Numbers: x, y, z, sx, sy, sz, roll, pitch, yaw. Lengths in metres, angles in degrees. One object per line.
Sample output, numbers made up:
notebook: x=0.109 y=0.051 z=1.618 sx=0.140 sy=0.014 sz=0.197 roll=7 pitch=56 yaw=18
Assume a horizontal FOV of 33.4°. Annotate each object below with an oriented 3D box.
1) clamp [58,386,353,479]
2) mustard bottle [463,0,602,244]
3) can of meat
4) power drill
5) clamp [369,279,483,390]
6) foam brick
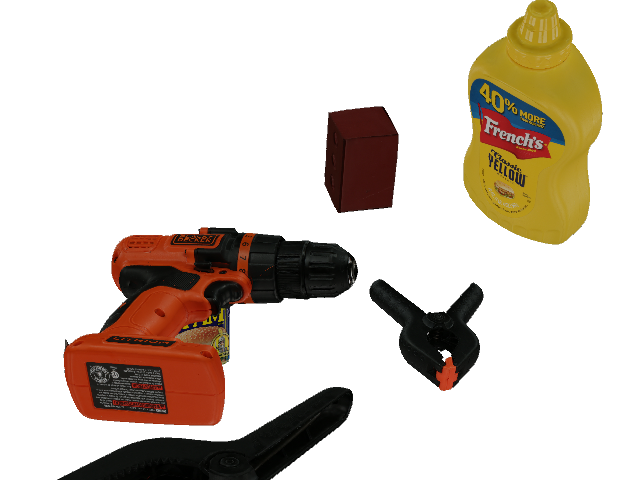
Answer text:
clamp: x=-0.047 y=0.129 z=0.576 sx=0.209 sy=0.036 sz=0.165 roll=-1 pitch=20 yaw=-13
mustard bottle: x=0.145 y=-0.085 z=0.731 sx=0.058 sy=0.191 sz=0.096 roll=-39 pitch=58 yaw=-23
can of meat: x=-0.149 y=0.101 z=1.192 sx=0.101 sy=0.084 sz=0.058 roll=-10 pitch=19 yaw=-36
power drill: x=-0.077 y=0.051 z=0.728 sx=0.184 sy=0.057 sz=0.187 roll=0 pitch=25 yaw=13
clamp: x=0.125 y=0.088 z=1.077 sx=0.120 sy=0.039 sz=0.171 roll=-7 pitch=33 yaw=-9
foam brick: x=0.036 y=-0.072 z=0.946 sx=0.051 sy=0.078 sz=0.053 roll=-5 pitch=35 yaw=-12
